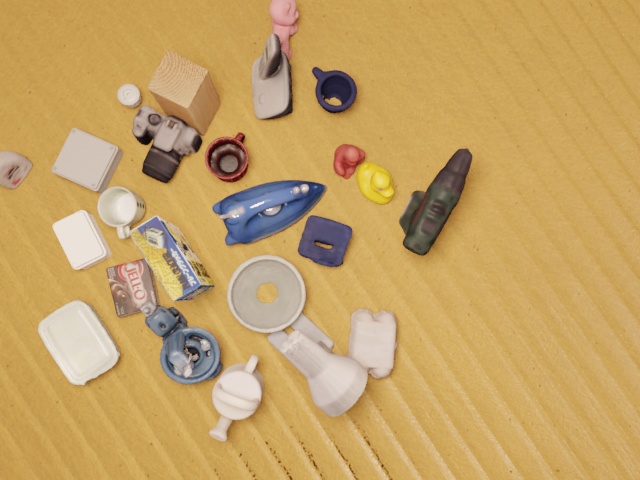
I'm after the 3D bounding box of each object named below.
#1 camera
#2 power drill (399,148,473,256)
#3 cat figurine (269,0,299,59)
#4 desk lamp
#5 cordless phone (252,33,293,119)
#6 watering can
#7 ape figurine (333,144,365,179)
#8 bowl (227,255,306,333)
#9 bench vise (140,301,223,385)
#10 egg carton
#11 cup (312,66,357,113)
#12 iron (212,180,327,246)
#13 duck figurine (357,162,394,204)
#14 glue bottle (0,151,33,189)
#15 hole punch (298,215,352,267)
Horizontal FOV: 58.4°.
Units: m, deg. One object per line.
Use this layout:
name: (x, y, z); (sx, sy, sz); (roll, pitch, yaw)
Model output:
camera: (-0.349, -0.205, 1.247); (0.143, 0.100, 0.137); (24, 84, -1)
power drill: (0.237, -0.074, 1.221); (0.075, 0.208, 0.230); (26, 84, -1)
cat figurine: (-0.085, -0.486, 1.279); (0.067, 0.117, 0.128); (11, 85, -2)
desk lamp: (-0.012, 0.248, 1.175); (0.203, 0.213, 0.118); (42, 84, 1)
cordless phone: (-0.104, -0.350, 1.233); (0.094, 0.185, 0.148); (-7, 86, -4)
watering can: (-0.169, 0.322, 1.168); (0.101, 0.194, 0.173); (3, 85, -3)
ape figurine: (0.066, -0.183, 1.277); (0.078, 0.092, 0.076); (-18, 86, -5)
bowl: (-0.115, 0.117, 1.249); (0.167, 0.074, 0.167); (0, 85, -4)
bench vise: (-0.296, 0.218, 1.156); (0.207, 0.219, 0.121); (29, 84, -1)
egg carton: (0.115, 0.228, 1.257); (0.107, 0.069, 0.150); (4, 85, -3)
cup: (0.023, -0.331, 1.285); (0.118, 0.095, 0.092); (45, 84, 1)
iron: (-0.101, -0.081, 1.233); (0.258, 0.141, 0.119); (-22, 87, -5)
duck figurine: (0.129, -0.132, 1.280); (0.077, 0.086, 0.104); (-36, 88, -6)
glue bottle: (-0.662, -0.155, 1.186); (0.037, 0.173, 0.078); (30, 84, 0)
hole punch: (0.012, 0.004, 1.258); (0.108, 0.091, 0.101); (17, 84, -2)
